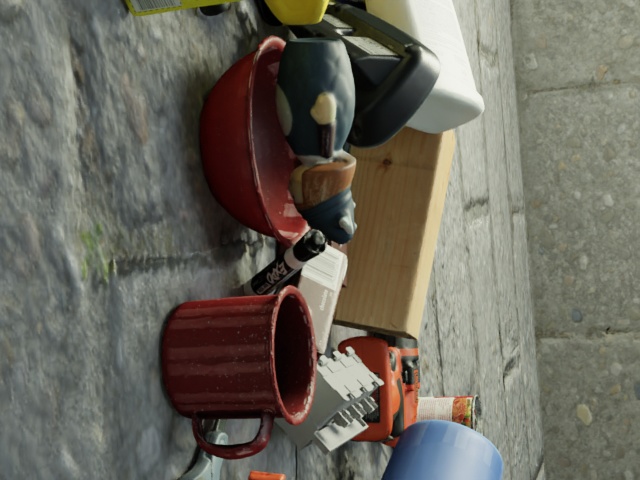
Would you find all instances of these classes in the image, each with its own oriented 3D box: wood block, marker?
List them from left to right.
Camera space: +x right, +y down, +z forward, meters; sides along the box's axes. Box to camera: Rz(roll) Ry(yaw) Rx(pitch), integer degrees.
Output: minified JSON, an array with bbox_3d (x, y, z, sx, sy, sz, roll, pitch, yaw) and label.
[{"bbox_3d":[-0.027,0.020,0.801,0.121,0.020,0.020,141,-42,-57],"label":"marker"},{"bbox_3d":[0.067,-0.014,1.036,0.090,0.091,0.206,40,61,-75],"label":"wood block"}]

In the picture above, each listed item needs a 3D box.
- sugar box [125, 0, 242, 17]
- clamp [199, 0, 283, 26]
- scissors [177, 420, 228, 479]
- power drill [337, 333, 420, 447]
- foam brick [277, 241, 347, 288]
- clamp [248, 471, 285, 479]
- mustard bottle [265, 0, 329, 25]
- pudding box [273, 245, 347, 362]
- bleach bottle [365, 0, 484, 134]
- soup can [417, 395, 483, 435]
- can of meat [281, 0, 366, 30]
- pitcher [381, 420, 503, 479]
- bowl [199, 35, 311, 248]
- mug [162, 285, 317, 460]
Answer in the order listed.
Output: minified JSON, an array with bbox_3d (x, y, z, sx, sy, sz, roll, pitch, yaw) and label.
[{"bbox_3d":[-0.073,-0.227,0.715,0.048,0.093,0.176,68,25,-46],"label":"sugar box"},{"bbox_3d":[-0.066,-0.270,0.842,0.164,0.036,0.210,-46,132,-69],"label":"clamp"},{"bbox_3d":[-0.072,0.166,0.754,0.201,0.016,0.096,-66,149,-57],"label":"scissors"},{"bbox_3d":[0.068,0.137,1.145,0.187,0.057,0.184,10,77,-72],"label":"power drill"},{"bbox_3d":[-0.006,0.001,0.946,0.053,0.051,0.078,38,50,-67],"label":"foam brick"},{"bbox_3d":[-0.041,0.262,0.795,0.120,0.039,0.171,-56,142,-71],"label":"clamp"},{"bbox_3d":[-0.005,-0.268,0.882,0.191,0.058,0.096,-74,156,-43],"label":"mustard bottle"},{"bbox_3d":[-0.020,0.067,0.835,0.090,0.039,0.113,-56,-169,41],"label":"pudding box"},{"bbox_3d":[0.083,-0.230,0.983,0.102,0.068,0.251,13,62,-48],"label":"bleach bottle"},{"bbox_3d":[0.140,0.222,1.279,0.068,0.102,0.068,-4,90,-73],"label":"soup can"},{"bbox_3d":[0.002,-0.237,0.980,0.101,0.058,0.084,3,74,-54],"label":"can of meat"},{"bbox_3d":[0.099,0.288,0.986,0.145,0.149,0.242,75,30,-43],"label":"pitcher"},{"bbox_3d":[-0.050,-0.072,0.817,0.162,0.055,0.162,-4,90,-73],"label":"bowl"},{"bbox_3d":[-0.055,0.090,0.715,0.093,0.082,0.117,57,33,-57],"label":"mug"}]
